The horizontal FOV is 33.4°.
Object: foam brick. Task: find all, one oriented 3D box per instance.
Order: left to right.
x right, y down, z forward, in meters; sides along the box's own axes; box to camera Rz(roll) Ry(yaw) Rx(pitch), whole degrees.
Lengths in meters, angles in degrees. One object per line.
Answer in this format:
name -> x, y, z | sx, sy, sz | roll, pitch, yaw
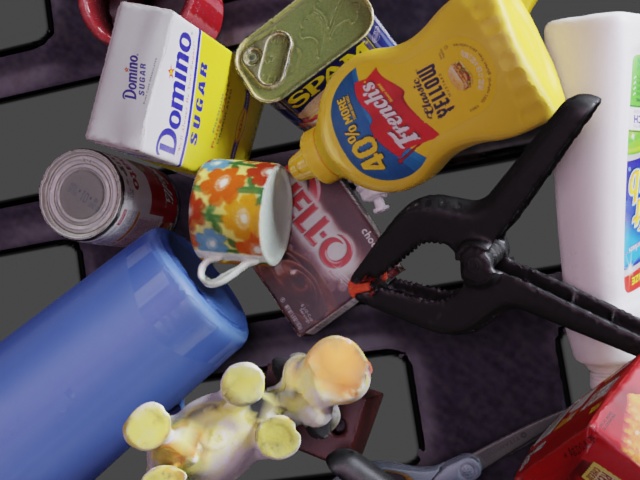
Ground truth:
foam brick -> -0.002, 0.124, 0.769 | 0.078, 0.051, 0.053 | 18, 92, 15

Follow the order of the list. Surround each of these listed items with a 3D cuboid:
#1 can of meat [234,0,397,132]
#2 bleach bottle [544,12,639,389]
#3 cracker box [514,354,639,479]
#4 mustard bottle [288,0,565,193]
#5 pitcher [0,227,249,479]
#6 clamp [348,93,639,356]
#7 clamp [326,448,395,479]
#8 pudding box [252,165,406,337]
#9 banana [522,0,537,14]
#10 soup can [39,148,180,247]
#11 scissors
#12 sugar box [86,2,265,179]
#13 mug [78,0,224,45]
can of meat -> 0.003, -0.129, 0.763 | 0.102, 0.083, 0.057 | -36, 67, 10
bleach bottle -> 0.196, -0.019, 0.711 | 0.068, 0.102, 0.251 | 0, 93, 39
cracker box -> 0.231, 0.176, 0.627 | 0.214, 0.164, 0.072 | 41, 70, 11
mustard bottle -> 0.057, -0.085, 0.705 | 0.192, 0.058, 0.096 | -26, 89, 31
pitcher -> -0.167, 0.112, 0.784 | 0.243, 0.149, 0.145 | -39, 54, 6
clamp -> 0.107, 0.000, 0.678 | 0.210, 0.036, 0.164 | -6, 102, 34
clamp -> 0.076, 0.198, 0.713 | 0.172, 0.039, 0.120 | -3, 107, 16
pudding box -> -0.005, 0.001, 0.784 | 0.090, 0.039, 0.113 | -37, 78, 10
banana -> 0.179, -0.203, 0.751 | 0.069, 0.037, 0.198 | 45, 99, -4
soup can -> -0.155, -0.029, 0.794 | 0.068, 0.102, 0.068 | -1, 86, 15
scissors -> 0.101, 0.181, 0.755 | 0.202, 0.016, 0.096 | -14, 100, 3
sugar box -> -0.092, -0.094, 0.742 | 0.048, 0.176, 0.093 | 14, 90, 16
mug -> -0.125, -0.168, 0.805 | 0.093, 0.081, 0.117 | 12, 90, 15
